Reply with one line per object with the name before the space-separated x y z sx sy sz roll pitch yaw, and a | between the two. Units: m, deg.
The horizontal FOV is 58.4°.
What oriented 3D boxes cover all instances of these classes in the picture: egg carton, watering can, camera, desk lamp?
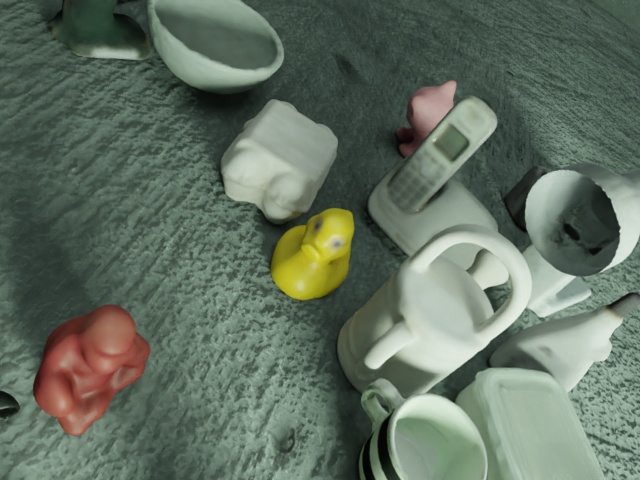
egg carton | -0.043 -0.090 0.631 0.107 0.069 0.150 31 42 -7
watering can | 0.105 0.057 0.506 0.101 0.194 0.173 35 42 -1
camera | 0.369 -0.034 0.836 0.143 0.100 0.136 14 46 -24
desk lamp | 0.313 -0.007 0.689 0.204 0.213 0.117 -11 59 -40

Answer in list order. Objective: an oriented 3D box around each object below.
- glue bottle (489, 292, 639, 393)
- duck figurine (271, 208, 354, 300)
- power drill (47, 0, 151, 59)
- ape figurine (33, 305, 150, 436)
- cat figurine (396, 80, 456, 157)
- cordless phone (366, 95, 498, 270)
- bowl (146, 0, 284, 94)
glue bottle | 0.253 0.104 0.579 0.078 0.173 0.037 45 42 10
duck figurine | 0.005 0.002 0.568 0.077 0.086 0.105 42 42 6
power drill | -0.204 -0.298 0.605 0.230 0.208 0.075 -11 60 -40
ape figurine | -0.151 0.078 0.389 0.078 0.092 0.076 -4 55 -36
cat figurine | 0.166 -0.166 0.804 0.128 0.117 0.067 18 45 -20
cordless phone | 0.153 -0.057 0.647 0.147 0.185 0.094 43 42 7
bowl | -0.132 -0.231 0.693 0.168 0.074 0.167 19 45 -19
